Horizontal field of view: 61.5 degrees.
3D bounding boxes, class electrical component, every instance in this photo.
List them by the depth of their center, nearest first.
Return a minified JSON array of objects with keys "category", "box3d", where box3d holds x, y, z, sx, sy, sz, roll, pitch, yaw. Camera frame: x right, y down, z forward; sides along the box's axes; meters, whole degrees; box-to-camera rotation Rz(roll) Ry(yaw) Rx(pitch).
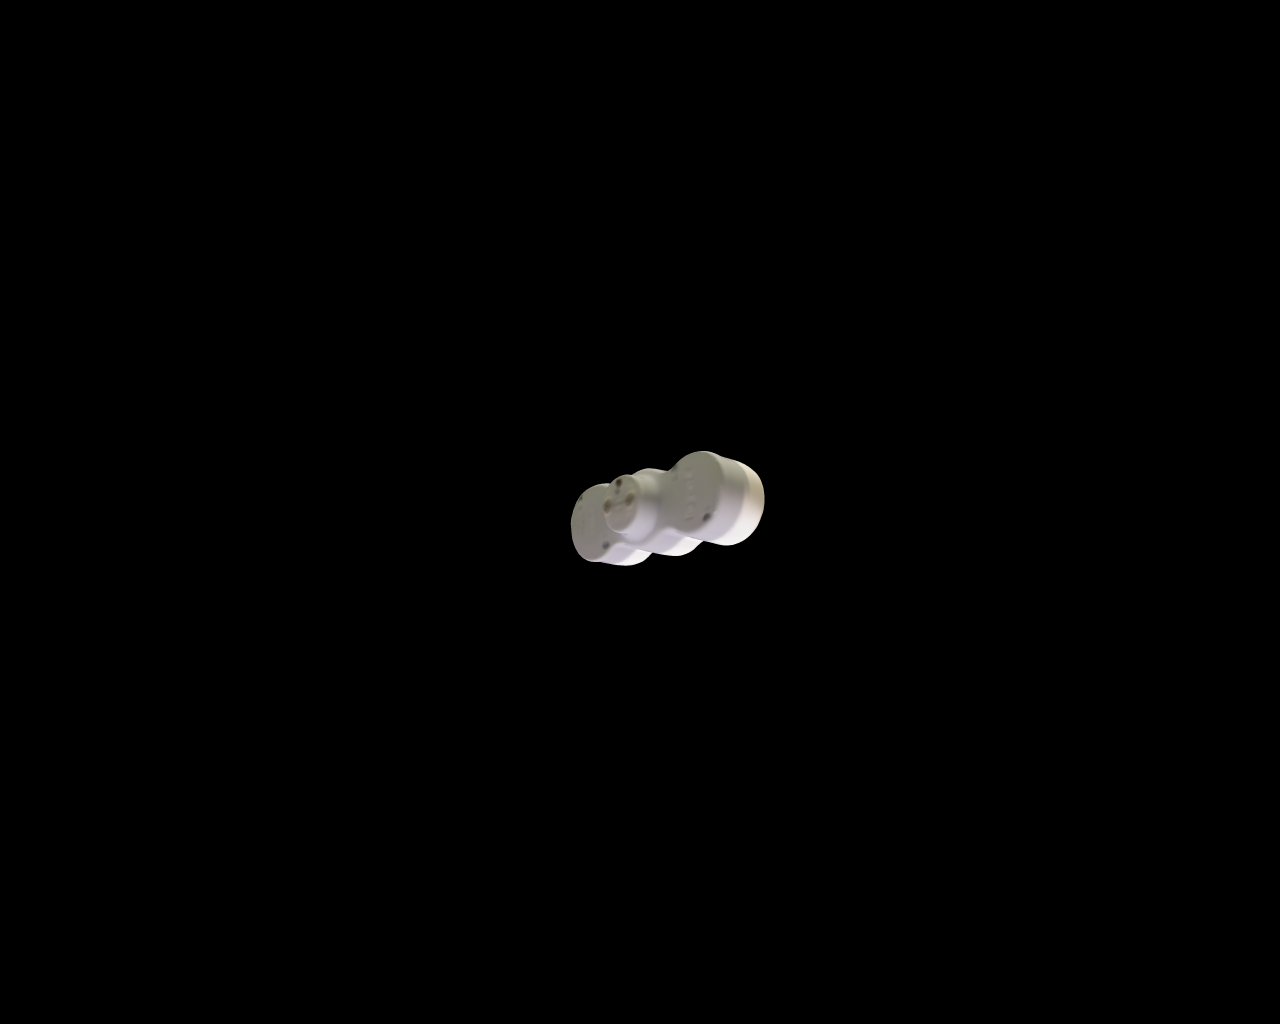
[{"category":"electrical component","box3d":[0.001,-0.003,0.650,0.074,0.052,0.138,14,-20,-42]}]
